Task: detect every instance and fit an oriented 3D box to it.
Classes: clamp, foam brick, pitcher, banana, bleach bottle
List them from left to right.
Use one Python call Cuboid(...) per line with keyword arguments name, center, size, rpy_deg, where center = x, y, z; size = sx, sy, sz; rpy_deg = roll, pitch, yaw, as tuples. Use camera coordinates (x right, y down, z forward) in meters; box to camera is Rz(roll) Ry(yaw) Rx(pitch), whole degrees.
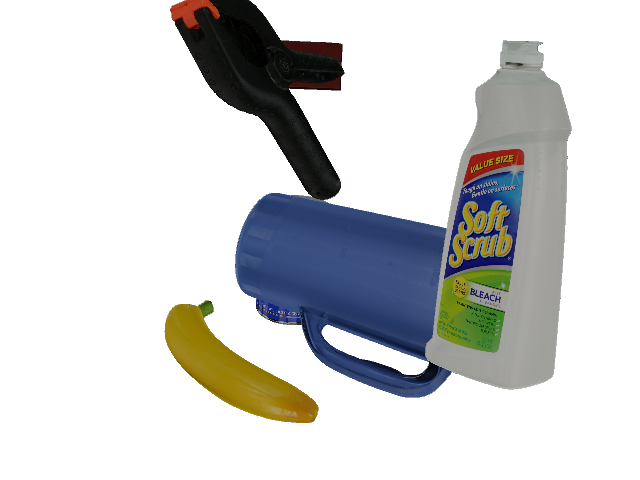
Cuboid(name="banana", center=(-0.078, 0.094, 0.864), size=(0.069, 0.037, 0.198), rpy_deg=(-15, 32, -27))
Cuboid(name="clamp", center=(-0.035, -0.102, 0.725), size=(0.039, 0.120, 0.171), rpy_deg=(-26, -31, 30))
Cuboid(name="foam brick", center=(-0.020, -0.190, 1.157), size=(0.078, 0.051, 0.053), rpy_deg=(0, 12, -16))
Cuboid(name="pitcher", center=(0.040, 0.041, 1.028), size=(0.243, 0.145, 0.149), rpy_deg=(15, 20, 20))
Cuboid(name="bleach bottle", center=(0.136, -0.022, 0.799), size=(0.067, 0.251, 0.103), rpy_deg=(-8, 15, -38))

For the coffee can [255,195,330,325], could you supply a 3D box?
Cuboid(name="coffee can", center=(-0.033, 0.025, 1.392), size=(0.103, 0.140, 0.103), rpy_deg=(1, 26, -1))
